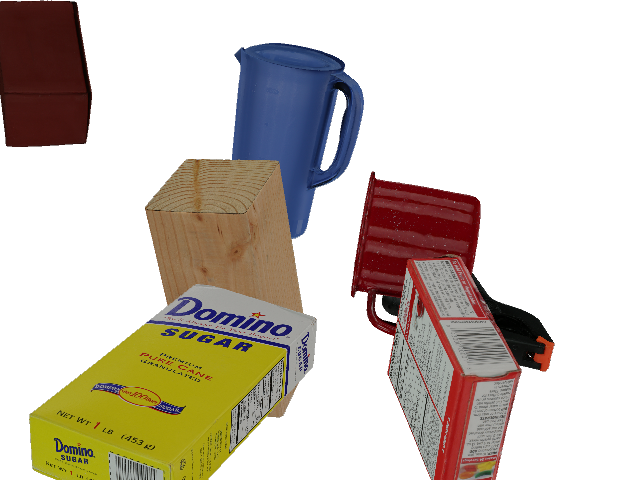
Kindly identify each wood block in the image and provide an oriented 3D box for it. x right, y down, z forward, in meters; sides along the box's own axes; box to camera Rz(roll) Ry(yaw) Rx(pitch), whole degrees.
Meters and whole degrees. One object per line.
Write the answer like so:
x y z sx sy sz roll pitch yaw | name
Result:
-0.075 0.042 0.922 0.090 0.206 0.090 3 32 19 | wood block

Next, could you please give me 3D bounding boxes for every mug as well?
0.067 0.013 0.769 0.081 0.117 0.093 10 -21 4 | mug

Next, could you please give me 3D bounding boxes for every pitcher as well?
-0.044 -0.124 1.375 0.144 0.243 0.149 2 23 -18 | pitcher

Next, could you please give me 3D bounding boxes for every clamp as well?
0.158 0.072 1.036 0.172 0.039 0.120 26 38 31 | clamp

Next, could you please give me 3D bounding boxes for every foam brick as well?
-0.175 -0.104 0.667 0.051 0.078 0.053 -5 -32 -19 | foam brick

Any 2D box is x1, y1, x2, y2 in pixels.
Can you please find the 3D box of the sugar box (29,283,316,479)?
-0.080 0.087 0.635 0.093 0.048 0.176 15 31 20 | sugar box

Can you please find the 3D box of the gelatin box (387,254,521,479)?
0.060 0.061 0.492 0.030 0.073 0.089 -2 34 -12 | gelatin box
